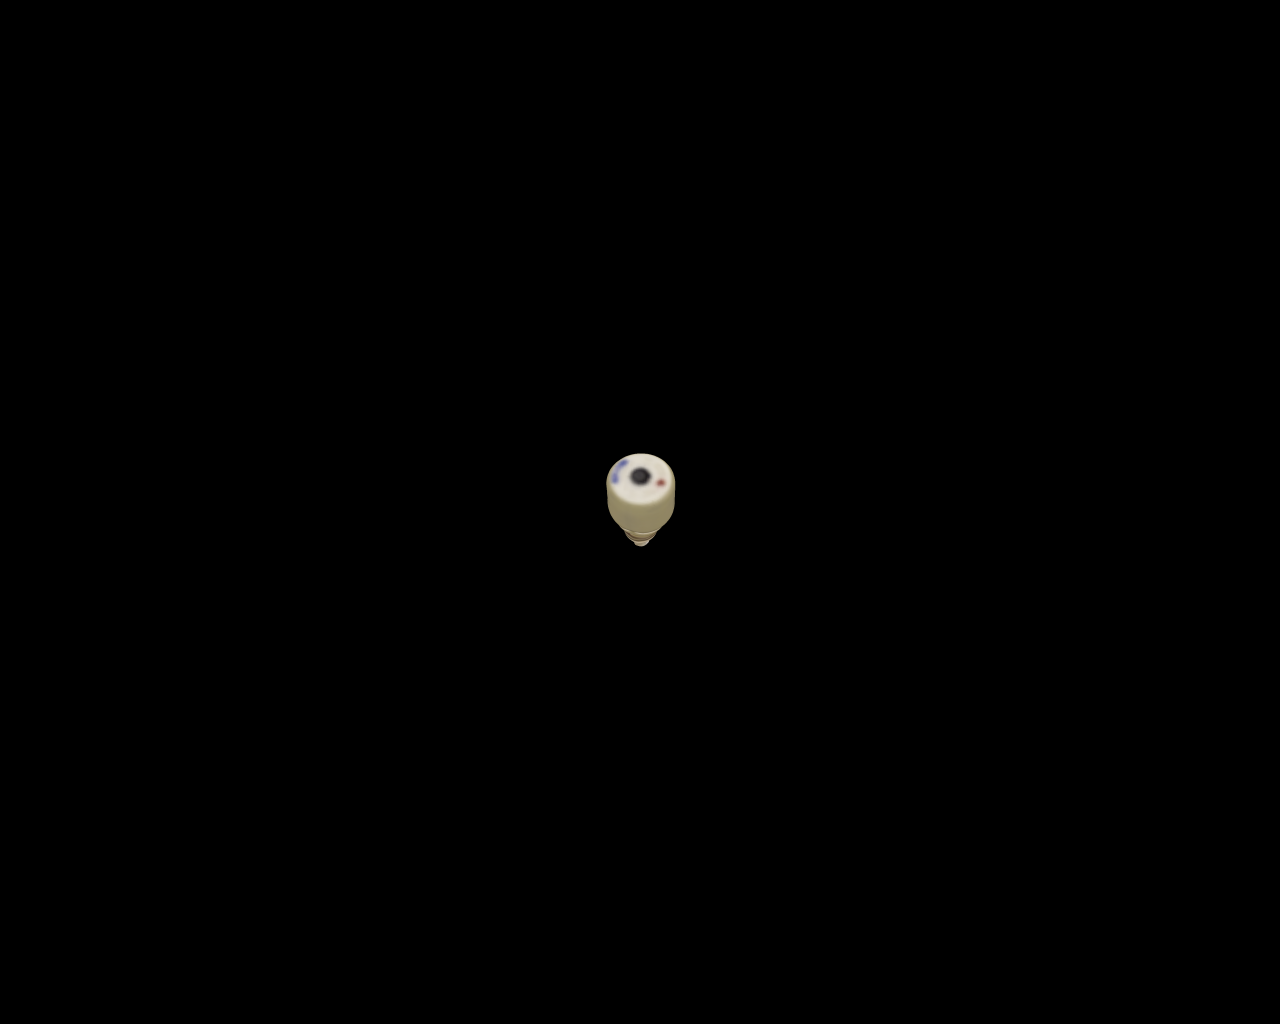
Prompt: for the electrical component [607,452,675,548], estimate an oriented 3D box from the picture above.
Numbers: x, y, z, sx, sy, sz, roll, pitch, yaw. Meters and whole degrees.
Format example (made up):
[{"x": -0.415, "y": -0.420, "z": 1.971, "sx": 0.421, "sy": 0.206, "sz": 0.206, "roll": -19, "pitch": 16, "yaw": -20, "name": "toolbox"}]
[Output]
[{"x": 0.001, "y": -0.003, "z": 0.650, "sx": 0.040, "sy": 0.040, "sz": 0.078, "roll": 0, "pitch": -32, "yaw": 0, "name": "electrical component"}]
